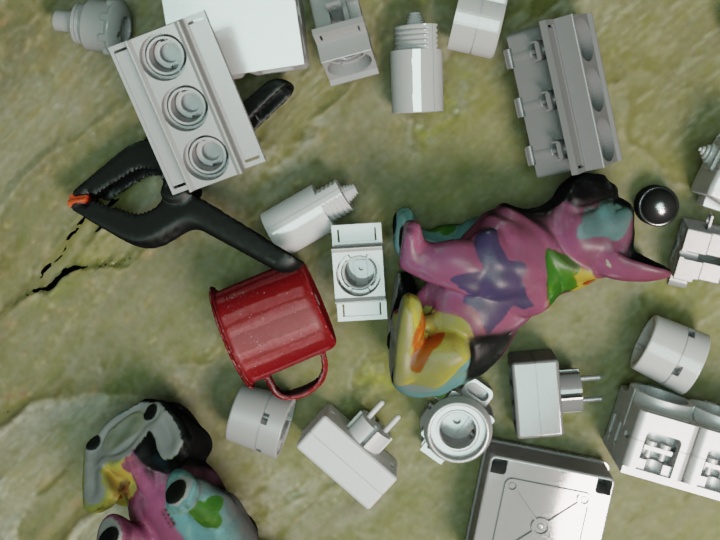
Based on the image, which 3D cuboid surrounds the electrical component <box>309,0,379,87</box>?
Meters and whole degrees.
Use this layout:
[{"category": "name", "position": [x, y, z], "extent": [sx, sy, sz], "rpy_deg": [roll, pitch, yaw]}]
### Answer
[{"category": "electrical component", "position": [-0.014, -0.192, 0.877], "extent": [0.042, 0.081, 0.063], "rpy_deg": [-13, 74, 5]}]

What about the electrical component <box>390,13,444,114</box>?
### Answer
[{"category": "electrical component", "position": [0.047, -0.171, 0.888], "extent": [0.043, 0.043, 0.081], "rpy_deg": [-2, 97, 4]}]

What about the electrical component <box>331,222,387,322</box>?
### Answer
[{"category": "electrical component", "position": [0.000, 0.000, 0.903], "extent": [0.042, 0.064, 0.081], "rpy_deg": [-3, 98, 2]}]

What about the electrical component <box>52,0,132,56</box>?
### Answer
[{"category": "electrical component", "position": [-0.225, -0.205, 0.901], "extent": [0.062, 0.048, 0.048], "rpy_deg": [9, 98, 9]}]

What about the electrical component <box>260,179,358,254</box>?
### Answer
[{"category": "electrical component", "position": [-0.038, -0.049, 0.909], "extent": [0.081, 0.043, 0.043], "rpy_deg": [-29, 95, 7]}]

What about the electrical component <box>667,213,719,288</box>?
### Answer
[{"category": "electrical component", "position": [0.291, -0.013, 0.892], "extent": [0.055, 0.048, 0.066], "rpy_deg": [13, 109, 4]}]

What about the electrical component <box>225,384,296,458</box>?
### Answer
[{"category": "electrical component", "position": [-0.086, 0.129, 0.930], "extent": [0.047, 0.055, 0.055], "rpy_deg": [16, 98, 5]}]

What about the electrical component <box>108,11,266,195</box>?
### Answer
[{"category": "electrical component", "position": [-0.131, -0.130, 0.834], "extent": [0.079, 0.063, 0.121], "rpy_deg": [-19, 107, 8]}]

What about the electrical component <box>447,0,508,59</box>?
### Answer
[{"category": "electrical component", "position": [0.088, -0.247, 0.871], "extent": [0.074, 0.052, 0.138], "rpy_deg": [13, 98, 2]}]

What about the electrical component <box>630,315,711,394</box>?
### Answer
[{"category": "electrical component", "position": [0.259, 0.069, 0.901], "extent": [0.047, 0.055, 0.055], "rpy_deg": [25, 98, 4]}]

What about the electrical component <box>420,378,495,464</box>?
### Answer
[{"category": "electrical component", "position": [0.083, 0.131, 0.918], "extent": [0.058, 0.057, 0.078], "rpy_deg": [35, 98, -1]}]

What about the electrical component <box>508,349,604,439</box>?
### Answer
[{"category": "electrical component", "position": [0.168, 0.103, 0.914], "extent": [0.077, 0.047, 0.065], "rpy_deg": [-5, 97, 4]}]

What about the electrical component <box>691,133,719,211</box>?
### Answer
[{"category": "electrical component", "position": [0.315, -0.070, 0.875], "extent": [0.096, 0.061, 0.061], "rpy_deg": [25, 98, 0]}]

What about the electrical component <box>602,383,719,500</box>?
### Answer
[{"category": "electrical component", "position": [0.289, 0.146, 0.891], "extent": [0.150, 0.089, 0.061], "rpy_deg": [16, 98, 1]}]

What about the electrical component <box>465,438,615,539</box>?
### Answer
[{"category": "electrical component", "position": [0.152, 0.211, 0.924], "extent": [0.109, 0.056, 0.108], "rpy_deg": [11, 98, 2]}]

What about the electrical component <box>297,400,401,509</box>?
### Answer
[{"category": "electrical component", "position": [0.002, 0.146, 0.929], "extent": [0.083, 0.047, 0.075], "rpy_deg": [41, 98, -2]}]

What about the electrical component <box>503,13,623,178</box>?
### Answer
[{"category": "electrical component", "position": [0.164, -0.140, 0.871], "extent": [0.063, 0.079, 0.121], "rpy_deg": [-9, 98, 34]}]

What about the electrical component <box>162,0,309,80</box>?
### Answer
[{"category": "electrical component", "position": [-0.108, -0.252, 0.879], "extent": [0.105, 0.060, 0.186], "rpy_deg": [-8, 97, 4]}]
